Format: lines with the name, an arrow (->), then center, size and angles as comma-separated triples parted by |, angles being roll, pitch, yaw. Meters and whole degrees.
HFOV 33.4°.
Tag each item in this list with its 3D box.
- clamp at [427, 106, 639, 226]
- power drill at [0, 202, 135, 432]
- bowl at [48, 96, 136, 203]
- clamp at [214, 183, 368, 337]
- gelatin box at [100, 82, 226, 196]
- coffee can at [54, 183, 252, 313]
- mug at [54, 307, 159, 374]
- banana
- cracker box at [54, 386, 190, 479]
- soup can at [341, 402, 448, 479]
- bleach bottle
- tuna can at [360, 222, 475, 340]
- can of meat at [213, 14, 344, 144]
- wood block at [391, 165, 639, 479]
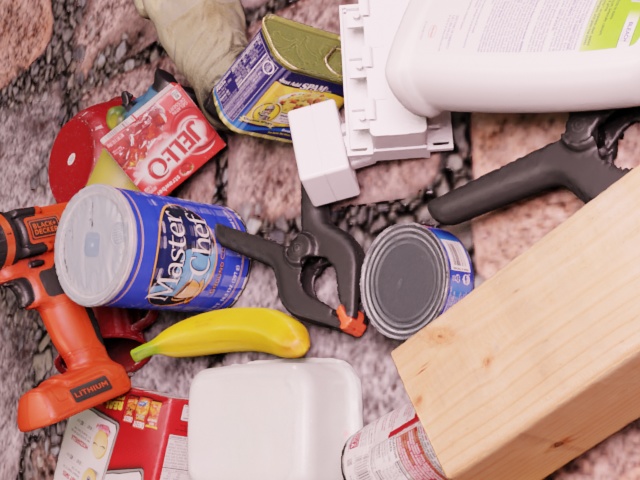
clamp -> 0.167, -0.060, 0.688 | 0.210, 0.036, 0.164 | 29, 95, 44
power drill -> -0.246, 0.063, 0.909 | 0.057, 0.184, 0.187 | -19, 89, 38
bowl -> -0.237, -0.078, 1.118 | 0.162, 0.055, 0.162 | -11, 75, 45
clamp -> -0.006, 0.001, 0.864 | 0.120, 0.039, 0.172 | -52, 57, 13
gelatin box -> -0.141, -0.088, 0.968 | 0.089, 0.073, 0.030 | -39, 22, -5
coffee can -> -0.144, 0.011, 0.931 | 0.103, 0.140, 0.103 | -7, 80, 40
mug -> -0.206, 0.076, 1.038 | 0.117, 0.093, 0.081 | -28, 57, 21
banana -> -0.072, 0.084, 0.907 | 0.198, 0.069, 0.037 | -10, 116, 39
cracker box -> -0.177, 0.242, 0.967 | 0.164, 0.072, 0.213 | 1, 77, 48
soup can -> 0.071, 0.146, 0.737 | 0.102, 0.068, 0.068 | -36, 58, 38
bleach bottle -> 0.166, -0.118, 0.647 | 0.251, 0.068, 0.102 | 11, 73, 39
tuna can -> 0.071, 0.031, 0.782 | 0.086, 0.033, 0.086 | -10, 76, 46
can of meat -> -0.025, -0.126, 0.865 | 0.084, 0.101, 0.057 | -45, 54, 35
wood block -> 0.156, 0.052, 0.614 | 0.206, 0.090, 0.090 | -40, 52, 23
